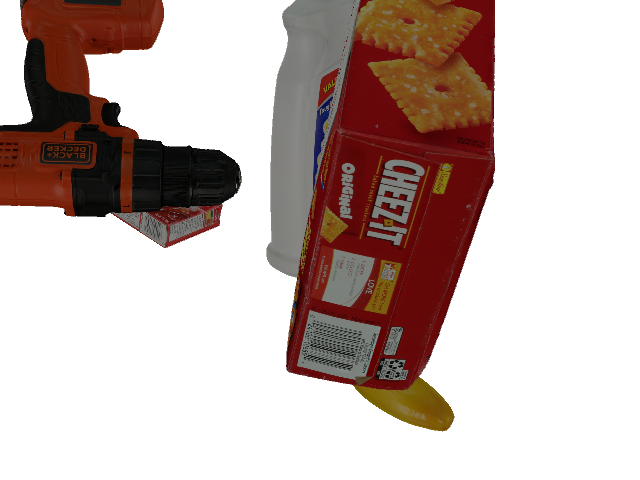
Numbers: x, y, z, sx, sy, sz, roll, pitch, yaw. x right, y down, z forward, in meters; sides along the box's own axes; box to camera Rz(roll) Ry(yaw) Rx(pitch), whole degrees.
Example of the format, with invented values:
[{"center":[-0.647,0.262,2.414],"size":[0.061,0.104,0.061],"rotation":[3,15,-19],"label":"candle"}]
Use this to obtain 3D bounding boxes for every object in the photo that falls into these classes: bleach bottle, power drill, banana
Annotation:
[{"center":[-0.001,-0.101,0.889],"size":[0.102,0.251,0.068],"rotation":[-18,26,-32],"label":"bleach bottle"},{"center":[-0.151,-0.102,0.768],"size":[0.184,0.187,0.057],"rotation":[2,-35,-10],"label":"power drill"},{"center":[0.042,0.081,0.788],"size":[0.069,0.037,0.198],"rotation":[-5,24,-6],"label":"banana"}]

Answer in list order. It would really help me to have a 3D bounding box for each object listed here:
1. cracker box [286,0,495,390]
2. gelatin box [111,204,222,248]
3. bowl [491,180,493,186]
[{"center":[0.040,-0.058,0.536],"size":[0.072,0.213,0.164],"rotation":[11,-44,0],"label":"cracker box"},{"center":[-0.153,-0.033,1.044],"size":[0.089,0.030,0.073],"rotation":[30,36,31],"label":"gelatin box"},{"center":[0.093,-0.048,1.092],"size":[0.162,0.055,0.162],"rotation":[4,23,-2],"label":"bowl"}]
